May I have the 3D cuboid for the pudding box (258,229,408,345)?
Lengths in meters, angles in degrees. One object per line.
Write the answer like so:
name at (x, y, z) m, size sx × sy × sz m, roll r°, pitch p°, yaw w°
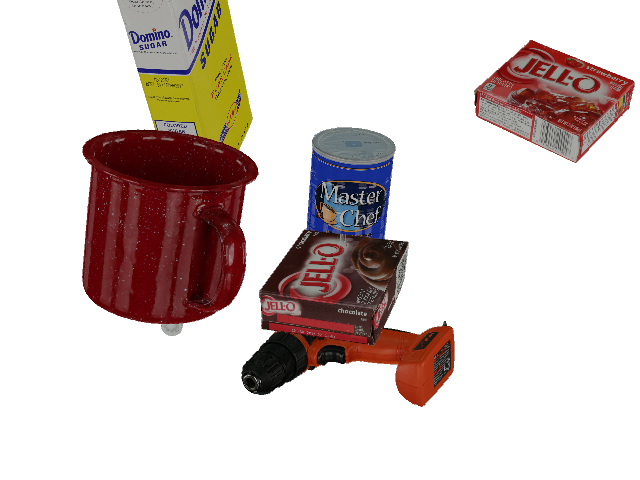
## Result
pudding box at (0.013, 0.034, 0.824) m, size 0.090 × 0.039 × 0.113 m, roll 8°, pitch 26°, yaw 15°

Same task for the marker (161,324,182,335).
marker at (-0.131, 0.054, 1.004) m, size 0.020 × 0.020 × 0.121 m, roll 0°, pitch 22°, yaw 1°

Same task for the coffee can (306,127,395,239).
coffee can at (0.036, -0.058, 1.336) m, size 0.103 × 0.140 × 0.103 m, roll 3°, pitch 28°, yaw -2°

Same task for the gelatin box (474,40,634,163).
gelatin box at (0.167, -0.103, 0.769) m, size 0.089 × 0.030 × 0.073 m, roll 31°, pitch 57°, yaw 29°

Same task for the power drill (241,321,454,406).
power drill at (0.032, 0.121, 1.108) m, size 0.188 × 0.057 × 0.184 m, roll 8°, pitch 24°, yaw 27°

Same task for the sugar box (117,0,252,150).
sugar box at (-0.092, -0.128, 0.764) m, size 0.048 × 0.093 × 0.176 m, roll 6°, pitch -42°, yaw 12°

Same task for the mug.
mug at (-0.077, -0.003, 0.571) m, size 0.093 × 0.081 × 0.117 m, roll -10°, pitch 29°, yaw -41°
